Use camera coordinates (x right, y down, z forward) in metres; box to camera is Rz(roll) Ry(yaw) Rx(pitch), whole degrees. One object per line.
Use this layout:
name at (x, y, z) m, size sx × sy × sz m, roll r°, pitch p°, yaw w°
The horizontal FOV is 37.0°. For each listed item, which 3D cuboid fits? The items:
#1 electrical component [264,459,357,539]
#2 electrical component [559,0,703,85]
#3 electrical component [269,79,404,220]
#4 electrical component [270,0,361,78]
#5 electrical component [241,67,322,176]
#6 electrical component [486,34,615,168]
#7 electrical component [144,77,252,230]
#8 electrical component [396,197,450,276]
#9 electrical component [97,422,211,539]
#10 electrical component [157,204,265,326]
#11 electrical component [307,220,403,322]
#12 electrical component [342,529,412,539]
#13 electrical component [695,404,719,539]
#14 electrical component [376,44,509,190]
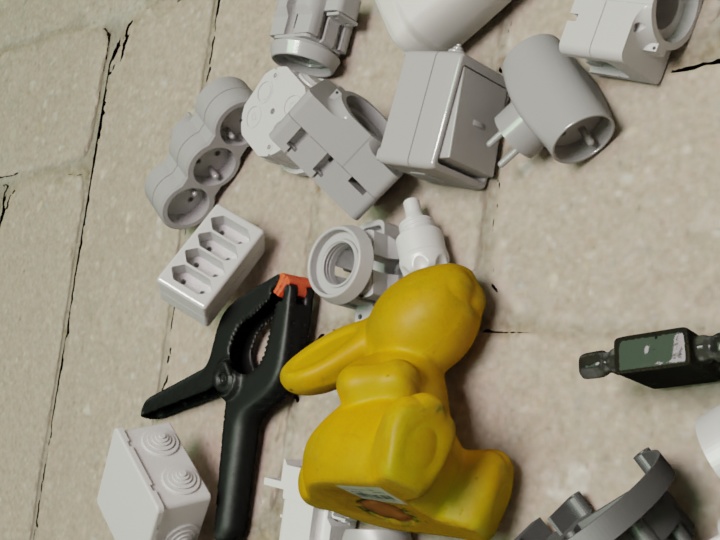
electrical component at (-0.028, 0.169, 0.762) m, size 0.081 × 0.042 × 0.063 m, roll 2°, pitch 83°, yaw 44°
electrical component at (0.172, -0.166, 0.663) m, size 0.056 × 0.050 × 0.089 m, roll 21°, pitch 93°, yaw 44°
electrical component at (-0.011, -0.091, 0.784) m, size 0.089 × 0.050 × 0.056 m, roll 44°, pitch 115°, yaw -3°
electrical component at (-0.039, -0.190, 0.864) m, size 0.078 × 0.058 × 0.057 m, roll 8°, pitch 81°, yaw 44°
electrical component at (-0.052, -0.119, 0.859) m, size 0.080 × 0.051 × 0.080 m, roll -14°, pitch 69°, yaw 40°
electrical component at (0.115, -0.100, 0.701) m, size 0.079 × 0.044 × 0.077 m, roll -42°, pitch 53°, yaw 27°
electrical component at (-0.142, -0.110, 0.939) m, size 0.138 × 0.052 × 0.073 m, roll -54°, pitch 49°, yaw 18°
electrical component at (0.042, -0.022, 0.756) m, size 0.035 × 0.035 × 0.061 m, roll -31°, pitch 57°, yaw 34°
electrical component at (-0.163, 0.180, 0.848) m, size 0.099 × 0.048 × 0.099 m, roll 51°, pitch 133°, yaw 38°
electrical component at (-0.120, 0.004, 0.879) m, size 0.047 × 0.075 × 0.083 m, roll 30°, pitch 66°, yaw 10°
electrical component at (0.000, 0.000, 0.772) m, size 0.058 × 0.057 × 0.078 m, roll -12°, pitch 70°, yaw 41°
electrical component at (0.024, 0.208, 0.699) m, size 0.079 × 0.044 × 0.077 m, roll -12°, pitch 70°, yaw 41°
electrical component at (0.207, 0.134, 0.543) m, size 0.074 × 0.052 × 0.138 m, roll -40°, pitch 54°, yaw 29°
electrical component at (0.063, -0.109, 0.740) m, size 0.061 × 0.062 × 0.096 m, roll 13°, pitch 88°, yaw 44°
